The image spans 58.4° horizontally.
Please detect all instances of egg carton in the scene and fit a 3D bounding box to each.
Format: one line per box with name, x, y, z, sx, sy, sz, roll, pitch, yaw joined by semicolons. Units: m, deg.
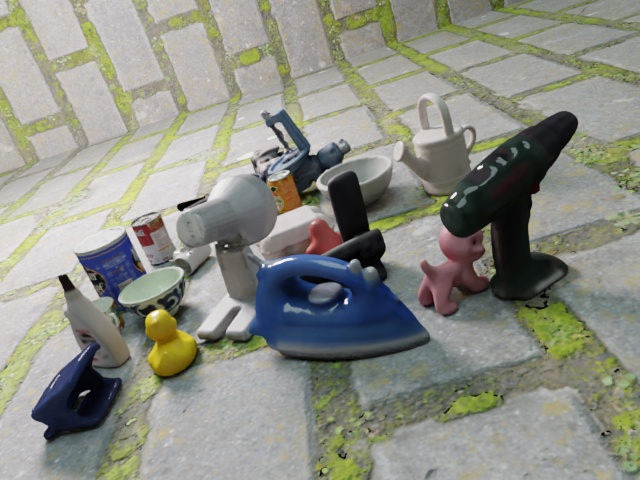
egg carton;-0.048;-0.010;1.095;0.150;0.069;0.107;-23;25;-9

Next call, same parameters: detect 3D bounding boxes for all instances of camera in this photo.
camera;-0.099;-0.197;1.481;0.137;0.101;0.142;-24;25;-12

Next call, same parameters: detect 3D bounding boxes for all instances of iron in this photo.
iron;0.015;0.076;0.787;0.257;0.142;0.119;-3;29;30

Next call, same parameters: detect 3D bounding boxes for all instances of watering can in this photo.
watering can;0.229;-0.191;1.125;0.173;0.194;0.100;-36;30;-33

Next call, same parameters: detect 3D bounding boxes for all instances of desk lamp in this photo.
desk lamp;-0.142;0.019;0.927;0.117;0.214;0.203;-6;28;26

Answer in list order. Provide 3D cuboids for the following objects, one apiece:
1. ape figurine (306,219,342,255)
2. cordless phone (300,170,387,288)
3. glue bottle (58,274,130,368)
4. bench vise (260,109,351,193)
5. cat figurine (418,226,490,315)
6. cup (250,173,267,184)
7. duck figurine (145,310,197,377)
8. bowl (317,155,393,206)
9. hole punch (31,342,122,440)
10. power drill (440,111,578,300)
ape figurine;0.009;0.004;1.000;0.078;0.092;0.076;-20;25;-4
cordless phone;0.022;-0.008;0.903;0.148;0.185;0.093;-28;26;-19
glue bottle;-0.371;0.127;0.913;0.078;0.173;0.037;-6;28;26
bench vise;-0.043;-0.218;1.341;0.207;0.220;0.121;-22;25;-7
cat figurine;0.187;0.022;0.806;0.128;0.118;0.067;-32;28;-26
cup;-0.168;-0.092;1.319;0.117;0.095;0.091;-15;25;8
duck figurine;-0.237;0.150;0.877;0.077;0.086;0.104;-21;25;-6
bowl;0.081;-0.114;1.213;0.167;0.075;0.167;-15;25;8
hole punch;-0.359;0.214;0.824;0.101;0.091;0.108;-15;25;9
power drill;0.267;-0.037;0.763;0.230;0.209;0.075;-29;27;-21
